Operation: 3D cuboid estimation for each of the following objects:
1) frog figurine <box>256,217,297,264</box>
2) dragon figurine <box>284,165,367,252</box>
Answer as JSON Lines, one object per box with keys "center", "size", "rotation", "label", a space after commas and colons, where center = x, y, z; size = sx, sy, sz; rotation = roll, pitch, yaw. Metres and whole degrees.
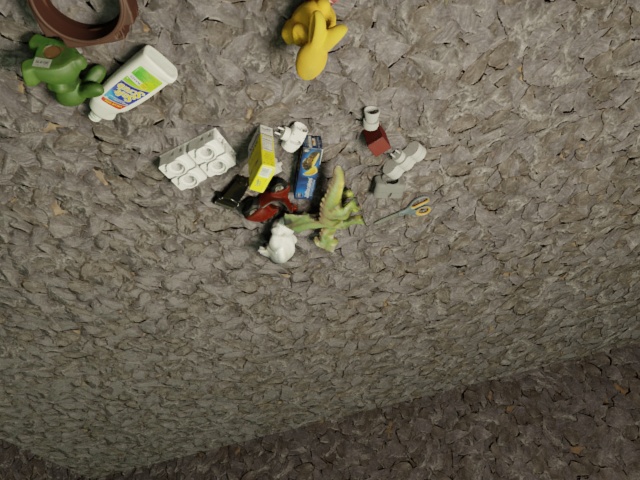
{"center": [-0.119, -0.003, 1.683], "size": [0.157, 0.124, 0.138], "rotation": [-47, 160, 23], "label": "frog figurine"}
{"center": [0.005, -0.080, 1.581], "size": [0.242, 0.125, 0.402], "rotation": [-21, 146, 6], "label": "dragon figurine"}
